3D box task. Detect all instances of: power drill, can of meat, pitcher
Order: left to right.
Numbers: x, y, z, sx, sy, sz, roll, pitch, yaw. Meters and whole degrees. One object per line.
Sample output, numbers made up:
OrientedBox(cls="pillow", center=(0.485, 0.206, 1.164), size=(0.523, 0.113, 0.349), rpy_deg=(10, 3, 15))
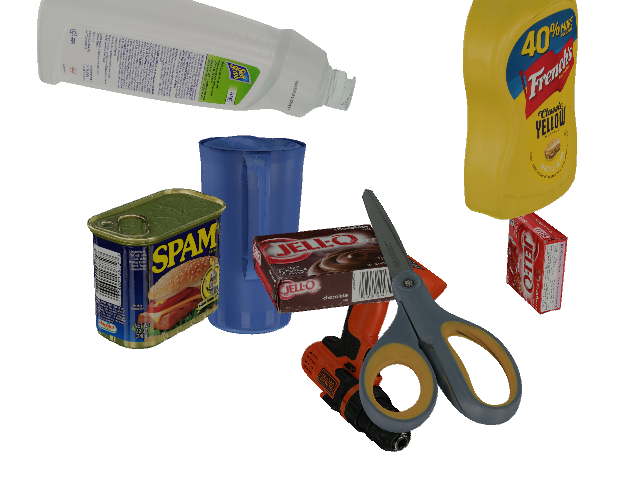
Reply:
OrientedBox(cls="can of meat", center=(-0.114, 0.019, 0.752), size=(0.058, 0.084, 0.101), rpy_deg=(17, 26, 30))
OrientedBox(cls="pitcher", center=(-0.087, -0.008, 1.339), size=(0.145, 0.243, 0.148), rpy_deg=(11, 16, 36))
OrientedBox(cls="power drill", center=(0.064, 0.111, 1.155), size=(0.057, 0.188, 0.185), rpy_deg=(13, 17, -40))

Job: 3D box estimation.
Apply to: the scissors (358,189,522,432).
OrientedBox(cls="scissors", center=(0.039, 0.041, 0.628), size=(0.096, 0.016, 0.202), rpy_deg=(-23, 45, -18))

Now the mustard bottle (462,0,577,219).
OrientedBox(cls="mustard bottle", center=(0.136, -0.117, 0.719), size=(0.096, 0.191, 0.058), rpy_deg=(-27, 34, -35))

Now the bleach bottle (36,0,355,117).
OrientedBox(cls="bleach bottle", center=(-0.098, -0.145, 0.865), size=(0.250, 0.068, 0.103), rpy_deg=(14, -31, -6))

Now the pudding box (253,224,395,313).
OrientedBox(cls="pudding box", center=(0.005, 0.023, 0.927), size=(0.113, 0.039, 0.090), rpy_deg=(-4, 25, -16))

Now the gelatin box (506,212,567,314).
OrientedBox(cls="gelatin box", center=(0.228, 0.022, 1.135), size=(0.030, 0.089, 0.073), rpy_deg=(-11, 29, -17))
